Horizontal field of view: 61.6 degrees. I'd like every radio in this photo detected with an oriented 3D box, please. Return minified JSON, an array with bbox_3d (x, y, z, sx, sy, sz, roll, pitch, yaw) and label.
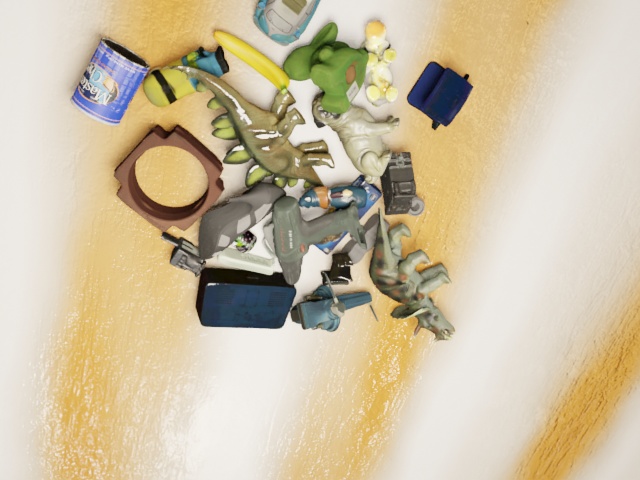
[{"bbox_3d":[-0.184,0.146,1.319,0.229,0.073,0.131,6,116,-24],"label":"radio"}]

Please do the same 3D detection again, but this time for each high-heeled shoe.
[{"bbox_3d":[-0.179,-0.040,1.211,0.145,0.086,0.248,-10,152,-40],"label":"high-heeled shoe"}]

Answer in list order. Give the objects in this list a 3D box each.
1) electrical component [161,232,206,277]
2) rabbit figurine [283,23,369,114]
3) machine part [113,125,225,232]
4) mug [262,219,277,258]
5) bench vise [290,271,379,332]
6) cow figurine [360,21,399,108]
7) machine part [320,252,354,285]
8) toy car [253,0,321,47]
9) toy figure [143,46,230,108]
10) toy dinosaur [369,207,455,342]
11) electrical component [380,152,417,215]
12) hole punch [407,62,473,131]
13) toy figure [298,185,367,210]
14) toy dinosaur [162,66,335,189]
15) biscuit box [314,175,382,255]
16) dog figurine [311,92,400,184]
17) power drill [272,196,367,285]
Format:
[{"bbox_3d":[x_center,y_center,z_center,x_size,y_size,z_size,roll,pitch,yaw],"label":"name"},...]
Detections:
[{"bbox_3d":[-0.328,0.030,1.269,0.119,0.075,0.047,29,107,-23],"label":"electrical component"},{"bbox_3d":[0.002,-0.363,1.097,0.159,0.170,0.121,-60,149,-9],"label":"rabbit figurine"},{"bbox_3d":[-0.328,-0.136,1.186,0.201,0.087,0.201,-43,114,13],"label":"machine part"},{"bbox_3d":[-0.095,-0.003,1.291,0.110,0.081,0.107,-15,117,40],"label":"mug"},{"bbox_3d":[0.041,0.162,1.334,0.240,0.129,0.223,-9,162,-31],"label":"bench vise"},{"bbox_3d":[0.123,-0.371,1.144,0.068,0.098,0.167,-4,96,-2],"label":"cow figurine"},{"bbox_3d":[0.046,0.078,1.334,0.084,0.039,0.138,7,148,-5],"label":"machine part"},{"bbox_3d":[-0.055,-0.464,1.062,0.109,0.103,0.161,35,108,-22],"label":"toy car"},{"bbox_3d":[-0.275,-0.335,1.098,0.180,0.089,0.082,-20,108,4],"label":"toy figure"},{"bbox_3d":[0.198,0.092,1.328,0.192,0.131,0.404,-40,116,14],"label":"toy dinosaur"},{"bbox_3d":[0.176,-0.122,1.233,0.058,0.115,0.134,-1,159,-5],"label":"electrical component"},{"bbox_3d":[0.273,-0.316,1.184,0.115,0.092,0.142,25,105,-22],"label":"hole punch"},{"bbox_3d":[0.027,-0.094,1.207,0.154,0.058,0.064,0,133,-6],"label":"toy figure"},{"bbox_3d":[-0.120,-0.220,1.147,0.198,0.105,0.470,-34,124,11],"label":"toy dinosaur"},{"bbox_3d":[0.058,-0.061,1.286,0.062,0.059,0.202,37,105,-20],"label":"biscuit box"},{"bbox_3d":[0.062,-0.225,1.191,0.191,0.121,0.172,12,94,-6],"label":"dog figurine"},{"bbox_3d":[-0.002,-0.004,1.195,0.207,0.086,0.231,-7,127,10],"label":"power drill"}]
